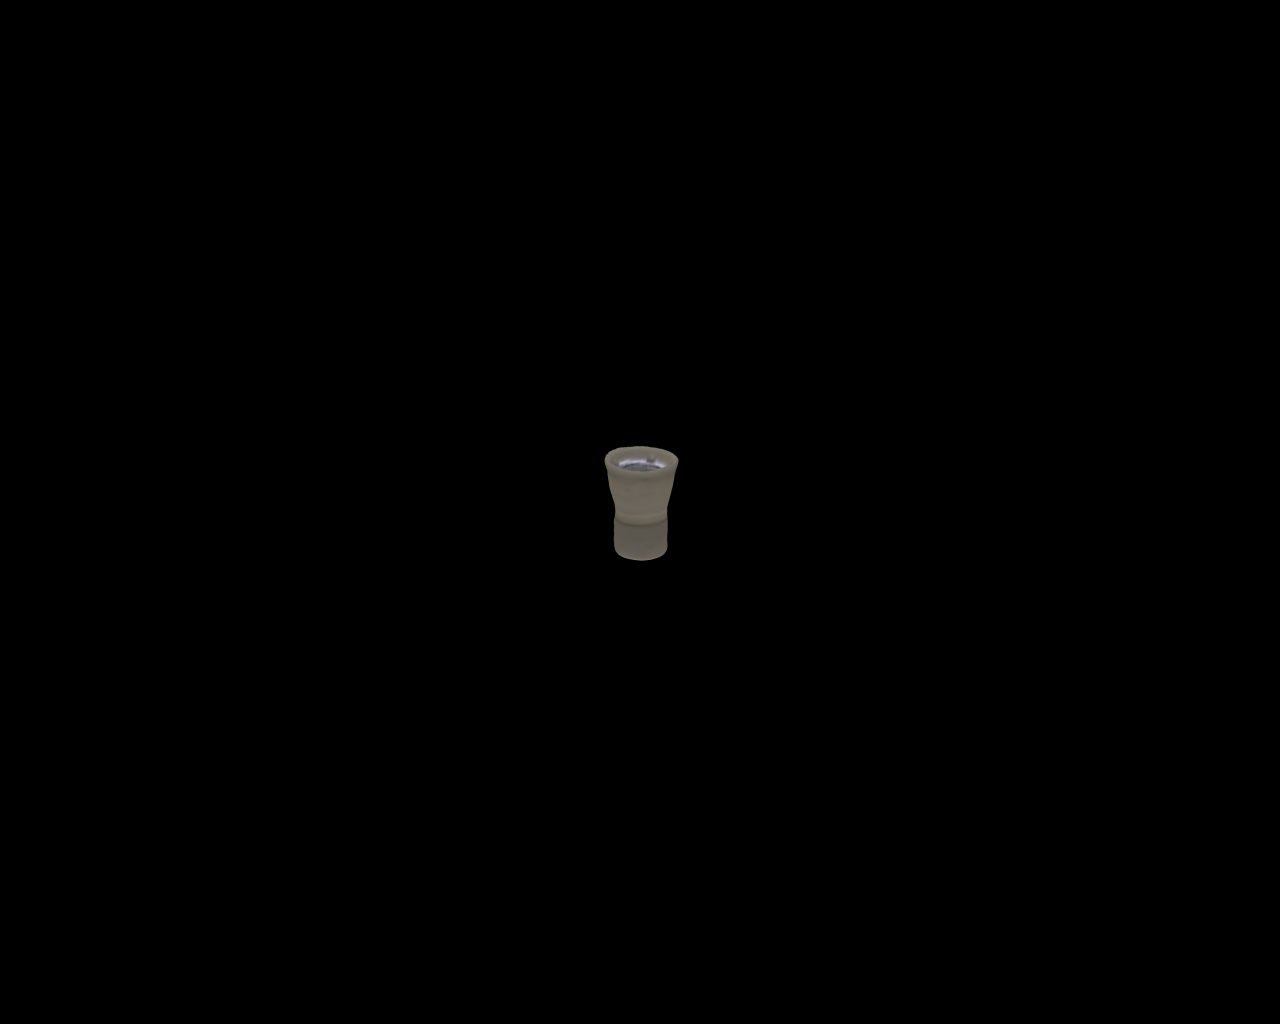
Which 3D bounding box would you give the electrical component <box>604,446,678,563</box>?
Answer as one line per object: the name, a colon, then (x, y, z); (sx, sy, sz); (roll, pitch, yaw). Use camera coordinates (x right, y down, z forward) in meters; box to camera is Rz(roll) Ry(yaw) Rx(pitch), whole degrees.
electrical component: (0.001, -0.003, 0.650); (0.044, 0.065, 0.044); (0, 22, 0)
